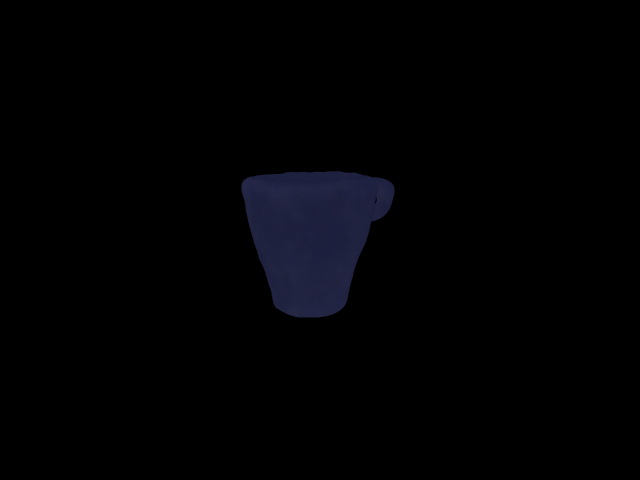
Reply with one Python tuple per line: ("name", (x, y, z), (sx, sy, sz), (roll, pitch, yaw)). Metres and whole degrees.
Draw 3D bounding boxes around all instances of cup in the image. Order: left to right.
("cup", (0.004, 0.001, 0.400), (0.118, 0.095, 0.091), (-8, 14, -34))
